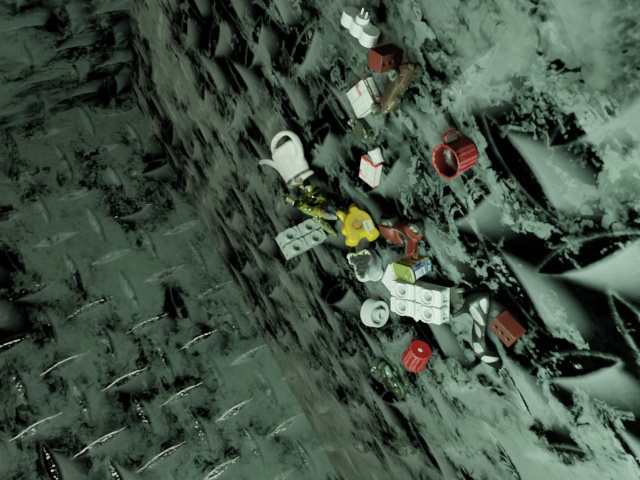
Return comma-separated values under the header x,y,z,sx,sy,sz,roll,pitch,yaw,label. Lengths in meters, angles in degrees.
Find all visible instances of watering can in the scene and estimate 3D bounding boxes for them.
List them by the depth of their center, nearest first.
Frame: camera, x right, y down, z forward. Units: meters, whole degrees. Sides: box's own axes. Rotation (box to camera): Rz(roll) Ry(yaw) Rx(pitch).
x,y,z,sx,sy,sz,roll,pitch,yaw,label
-0.139,-0.308,2.090,0.225,0.105,0.343,62,150,3,watering can

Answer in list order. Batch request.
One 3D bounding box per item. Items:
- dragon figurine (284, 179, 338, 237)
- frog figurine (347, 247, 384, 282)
x,y,z,sx,sy,sz,roll,pitch,yaw,label
0.006,-0.101,2.000,0.239,0.122,0.417,46,178,-40,dragon figurine
0.180,0.099,1.904,0.139,0.123,0.157,35,178,31,frog figurine
